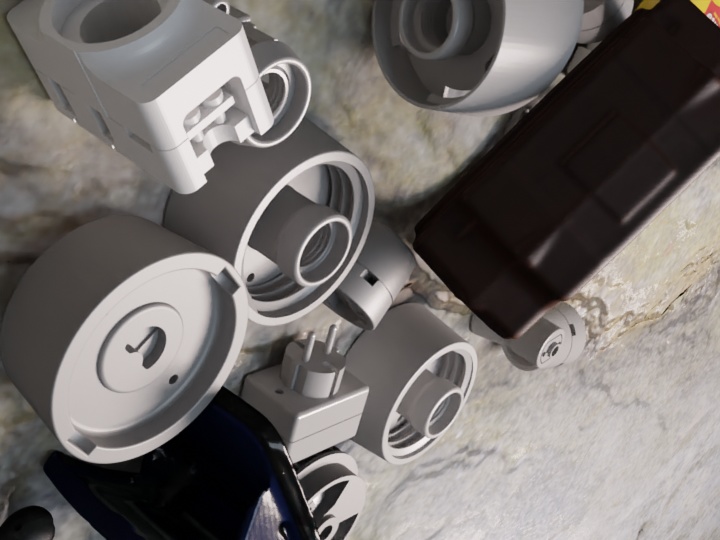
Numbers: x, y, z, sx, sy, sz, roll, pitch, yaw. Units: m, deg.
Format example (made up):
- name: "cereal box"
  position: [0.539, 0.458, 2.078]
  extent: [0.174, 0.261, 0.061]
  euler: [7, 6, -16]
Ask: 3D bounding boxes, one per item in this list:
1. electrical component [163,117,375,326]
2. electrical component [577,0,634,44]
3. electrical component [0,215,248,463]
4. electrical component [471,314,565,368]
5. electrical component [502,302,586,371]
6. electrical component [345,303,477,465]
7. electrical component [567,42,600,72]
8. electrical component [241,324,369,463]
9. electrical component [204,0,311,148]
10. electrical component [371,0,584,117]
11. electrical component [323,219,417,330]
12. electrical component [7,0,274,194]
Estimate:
- name: "electrical component"
  position: [-0.039, -0.023, 0.548]
  extent: [0.108, 0.060, 0.108]
  euler: [-34, 142, -32]
- name: "electrical component"
  position: [0.156, -0.213, 0.653]
  extent: [0.138, 0.052, 0.074]
  euler: [-56, 149, 0]
- name: "electrical component"
  position: [-0.111, 0.026, 0.492]
  extent: [0.108, 0.060, 0.108]
  euler: [-34, 142, -32]
- name: "electrical component"
  position: [0.124, 0.046, 0.827]
  extent: [0.044, 0.065, 0.044]
  euler: [-34, 142, -32]
- name: "electrical component"
  position: [0.149, 0.055, 0.881]
  extent: [0.047, 0.055, 0.055]
  euler: [-10, 125, -45]
- name: "electrical component"
  position: [0.036, 0.084, 0.746]
  extent: [0.108, 0.060, 0.108]
  euler: [-34, 142, -32]
- name: "electrical component"
  position: [0.173, -0.149, 0.739]
  extent: [0.045, 0.045, 0.055]
  euler: [7, 113, -56]
- name: "electrical component"
  position: [-0.031, 0.068, 0.652]
  extent: [0.066, 0.047, 0.076]
  euler: [-16, 130, -47]
- name: "electrical component"
  position: [-0.055, -0.084, 0.475]
  extent: [0.048, 0.055, 0.066]
  euler: [-26, 137, -40]
- name: "electrical component"
  position: [0.056, -0.128, 0.550]
  extent: [0.064, 0.099, 0.099]
  euler: [-8, 125, -43]
- name: "electrical component"
  position: [0.000, 0.000, 0.629]
  extent: [0.047, 0.055, 0.055]
  euler: [-52, 148, -15]
- name: "electrical component"
  position: [-0.084, -0.080, 0.407]
  extent: [0.050, 0.089, 0.055]
  euler: [-44, 146, -20]
